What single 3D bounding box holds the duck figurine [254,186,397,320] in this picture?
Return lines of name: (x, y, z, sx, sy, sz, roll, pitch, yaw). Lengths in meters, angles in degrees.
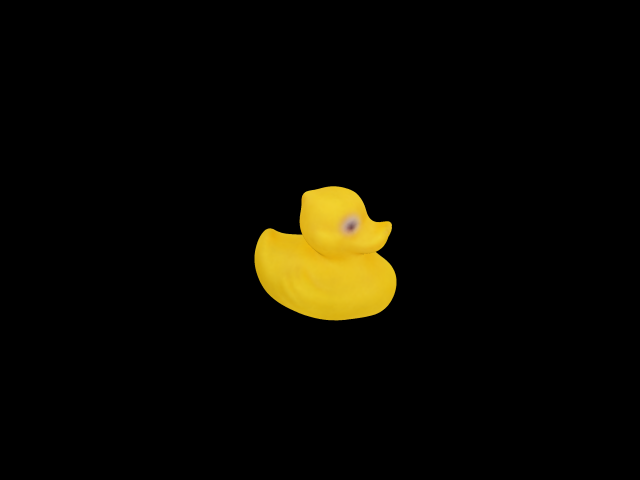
duck figurine: (0.004, 0.001, 0.400, 0.104, 0.086, 0.077, 11, 39, 13)
